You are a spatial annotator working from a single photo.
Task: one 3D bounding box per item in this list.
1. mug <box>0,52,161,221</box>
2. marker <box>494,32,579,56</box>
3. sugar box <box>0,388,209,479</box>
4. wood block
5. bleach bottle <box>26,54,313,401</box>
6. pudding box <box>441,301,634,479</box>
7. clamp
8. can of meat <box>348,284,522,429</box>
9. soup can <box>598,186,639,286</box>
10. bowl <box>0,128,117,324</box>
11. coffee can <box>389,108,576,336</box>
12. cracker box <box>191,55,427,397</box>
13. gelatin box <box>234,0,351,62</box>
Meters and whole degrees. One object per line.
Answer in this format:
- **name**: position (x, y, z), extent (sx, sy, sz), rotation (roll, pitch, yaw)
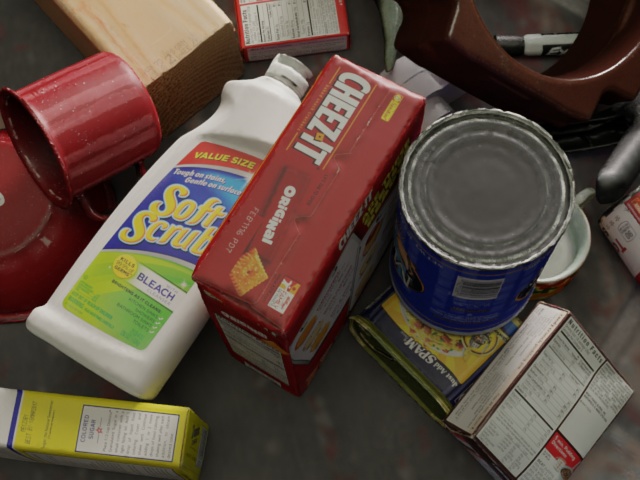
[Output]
- **mug**: position (-0.161, -0.070, 0.753), extent (0.081, 0.093, 0.117), rotation (-31, 108, -25)
- **marker**: position (0.193, -0.155, 0.844), extent (0.121, 0.020, 0.020), rotation (-2, 72, 2)
- **sugar box**: position (-0.170, 0.131, 0.729), extent (0.176, 0.093, 0.048), rotation (8, 72, 4)
- **wood block**: position (-0.161, -0.191, 0.834), extent (0.090, 0.091, 0.206), rotation (-40, 75, -9)
- **bleach bottle**: position (-0.089, -0.021, 0.730), extent (0.102, 0.068, 0.251), rotation (30, 82, 8)
- **pudding box**: position (0.150, 0.113, 0.726), extent (0.113, 0.039, 0.090), rotation (-49, 114, -14)
- **clamp**: position (0.226, -0.084, 0.796), extent (0.171, 0.039, 0.120), rotation (-28, 38, -25)
- **can of meat**: position (0.084, 0.067, 0.758), extent (0.084, 0.057, 0.102), rotation (-42, 75, -12)
- **soup can**: position (0.255, 0.010, 0.762), extent (0.068, 0.068, 0.102), rotation (-28, 73, -7)
- **bowl**: position (-0.237, -0.022, 0.801), extent (0.162, 0.055, 0.162), rotation (-1, 72, 2)
- **coffee can**: position (0.098, -0.006, 0.679), extent (0.103, 0.140, 0.103), rotation (-1, 70, 1)
- **cracker box**: position (-0.005, 0.001, 0.700), extent (0.072, 0.214, 0.164), rotation (29, 75, 10)
- **gelatin box**: position (-0.024, -0.186, 0.858), extent (0.089, 0.030, 0.073), rotation (-8, 73, 0)
